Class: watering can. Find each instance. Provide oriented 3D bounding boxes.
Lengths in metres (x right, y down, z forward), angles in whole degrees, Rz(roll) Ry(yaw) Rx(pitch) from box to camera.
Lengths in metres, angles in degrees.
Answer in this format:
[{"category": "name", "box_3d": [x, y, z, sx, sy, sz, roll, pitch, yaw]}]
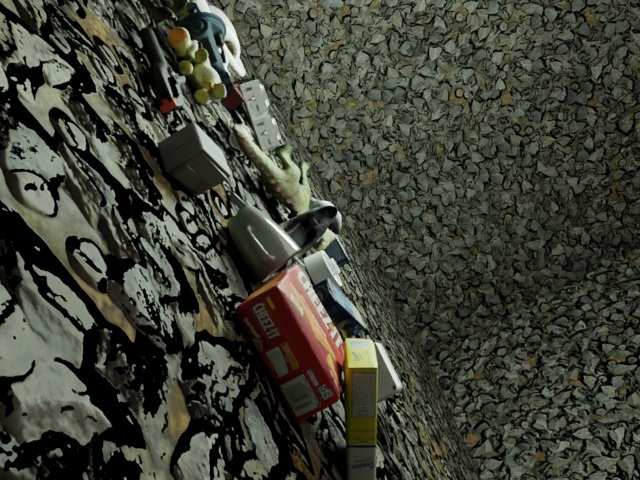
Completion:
[{"category": "watering can", "box_3d": [-0.326, -0.641, 1.531, 0.341, 0.104, 0.229, 53, 10, -45]}]

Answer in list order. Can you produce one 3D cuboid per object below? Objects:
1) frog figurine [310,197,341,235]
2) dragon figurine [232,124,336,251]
[{"category": "frog figurine", "box_3d": [0.005, -0.080, 1.584, 0.136, 0.121, 0.163, 38, 27, -19]}, {"category": "dragon figurine", "box_3d": [-0.073, -0.083, 1.194, 0.405, 0.121, 0.247, 32, 36, -56]}]
